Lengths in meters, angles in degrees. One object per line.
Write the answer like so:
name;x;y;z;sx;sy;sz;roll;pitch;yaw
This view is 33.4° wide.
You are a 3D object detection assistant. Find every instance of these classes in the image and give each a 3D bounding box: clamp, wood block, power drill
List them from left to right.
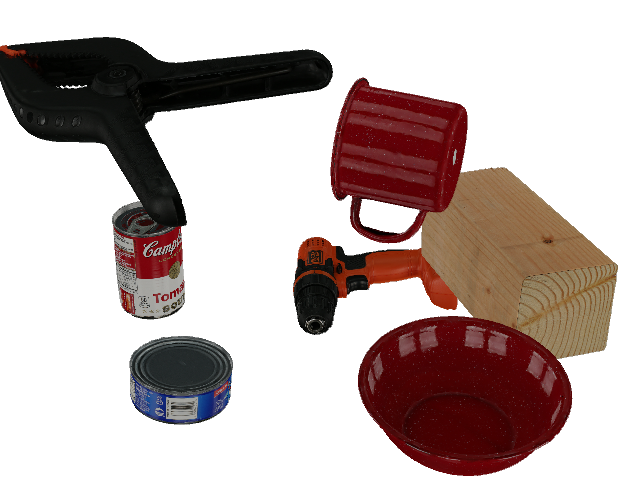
clamp;-0.108;-0.089;0.644;0.210;0.036;0.164;23;47;31
power drill;0.062;0.048;1.234;0.187;0.057;0.184;-2;28;1
wood block;0.174;0.017;0.980;0.090;0.090;0.206;-8;29;-15

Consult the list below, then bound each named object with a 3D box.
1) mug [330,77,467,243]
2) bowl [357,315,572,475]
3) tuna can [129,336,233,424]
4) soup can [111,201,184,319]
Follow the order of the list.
mug;0.058;-0.055;0.786;0.081;0.117;0.093;13;-2;15
bowl;0.109;0.128;0.823;0.162;0.055;0.162;0;35;0
tuna can;-0.117;0.116;0.893;0.086;0.034;0.086;4;27;-2
soup can;-0.173;0.020;1.079;0.068;0.102;0.068;1;31;-1
